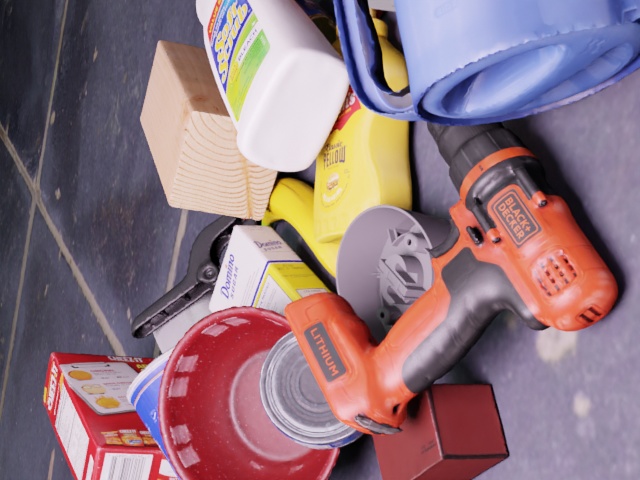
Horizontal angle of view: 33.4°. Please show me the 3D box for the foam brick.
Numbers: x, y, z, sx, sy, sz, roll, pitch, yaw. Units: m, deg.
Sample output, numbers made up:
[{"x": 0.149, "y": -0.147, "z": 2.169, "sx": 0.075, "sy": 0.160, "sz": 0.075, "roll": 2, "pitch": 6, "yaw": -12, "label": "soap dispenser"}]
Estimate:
[{"x": 0.078, "y": 0.134, "z": 0.708, "sx": 0.078, "sy": 0.051, "sz": 0.053, "roll": -48, "pitch": 45, "yaw": 50, "label": "foam brick"}]

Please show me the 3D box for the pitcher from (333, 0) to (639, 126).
[{"x": 0.082, "y": -0.192, "z": 0.610, "sx": 0.145, "sy": 0.149, "sz": 0.243, "roll": 123, "pitch": 136, "yaw": -73, "label": "pitcher"}]

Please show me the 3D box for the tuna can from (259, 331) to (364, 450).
[{"x": 0.001, "y": 0.102, "z": 0.746, "sx": 0.033, "sy": 0.086, "sz": 0.086, "roll": 65, "pitch": -159, "yaw": -73, "label": "tuna can"}]

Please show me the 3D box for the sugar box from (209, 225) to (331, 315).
[{"x": -0.029, "y": 0.069, "z": 0.910, "sx": 0.176, "sy": 0.048, "sz": 0.093, "roll": 48, "pitch": 127, "yaw": 45, "label": "sugar box"}]

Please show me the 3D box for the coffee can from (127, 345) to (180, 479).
[{"x": -0.087, "y": 0.164, "z": 0.918, "sx": 0.140, "sy": 0.102, "sz": 0.103, "roll": 54, "pitch": 137, "yaw": 19, "label": "coffee can"}]

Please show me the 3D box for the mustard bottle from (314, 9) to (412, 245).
[{"x": 0.032, "y": -0.095, "z": 0.828, "sx": 0.096, "sy": 0.058, "sz": 0.191, "roll": -14, "pitch": 73, "yaw": 60, "label": "mustard bottle"}]

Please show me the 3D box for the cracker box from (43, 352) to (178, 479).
[{"x": -0.175, "y": 0.189, "z": 1.072, "sx": 0.214, "sy": 0.164, "sz": 0.072, "roll": 37, "pitch": 116, "yaw": 59, "label": "cracker box"}]

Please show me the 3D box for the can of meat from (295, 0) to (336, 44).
[{"x": -0.030, "y": -0.169, "z": 0.944, "sx": 0.102, "sy": 0.057, "sz": 0.084, "roll": -52, "pitch": 39, "yaw": 14, "label": "can of meat"}]

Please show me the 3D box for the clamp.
[{"x": -0.094, "y": 0.047, "z": 1.026, "sx": 0.120, "sy": 0.039, "sz": 0.171, "roll": 30, "pitch": 84, "yaw": 21, "label": "clamp"}]

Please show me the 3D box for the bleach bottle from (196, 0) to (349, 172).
[{"x": -0.056, "y": -0.161, "z": 0.874, "sx": 0.103, "sy": 0.068, "sz": 0.251, "roll": -63, "pitch": 33, "yaw": 23, "label": "bleach bottle"}]

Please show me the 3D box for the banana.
[{"x": -0.013, "y": -0.016, "z": 0.934, "sx": 0.198, "sy": 0.037, "sz": 0.069, "roll": 32, "pitch": 142, "yaw": 64, "label": "banana"}]

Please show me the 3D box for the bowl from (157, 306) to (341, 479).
[{"x": -0.044, "y": 0.130, "z": 0.822, "sx": 0.162, "sy": 0.055, "sz": 0.162, "roll": 0, "pitch": 89, "yaw": 26, "label": "bowl"}]

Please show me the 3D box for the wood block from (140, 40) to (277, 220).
[{"x": -0.105, "y": -0.108, "z": 1.004, "sx": 0.206, "sy": 0.090, "sz": 0.091, "roll": -121, "pitch": 45, "yaw": -59, "label": "wood block"}]

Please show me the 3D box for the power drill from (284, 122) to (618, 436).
[{"x": 0.067, "y": 0.017, "z": 0.662, "sx": 0.188, "sy": 0.057, "sz": 0.184, "roll": -42, "pitch": 51, "yaw": 20, "label": "power drill"}]

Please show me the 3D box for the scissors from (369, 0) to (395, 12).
[{"x": 0.085, "y": -0.147, "z": 0.746, "sx": 0.202, "sy": 0.016, "sz": 0.096, "roll": -4, "pitch": 97, "yaw": 59, "label": "scissors"}]

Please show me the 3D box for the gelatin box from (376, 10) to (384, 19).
[{"x": 0.038, "y": -0.232, "z": 0.871, "sx": 0.073, "sy": 0.030, "sz": 0.089, "roll": -58, "pitch": 37, "yaw": 42, "label": "gelatin box"}]
